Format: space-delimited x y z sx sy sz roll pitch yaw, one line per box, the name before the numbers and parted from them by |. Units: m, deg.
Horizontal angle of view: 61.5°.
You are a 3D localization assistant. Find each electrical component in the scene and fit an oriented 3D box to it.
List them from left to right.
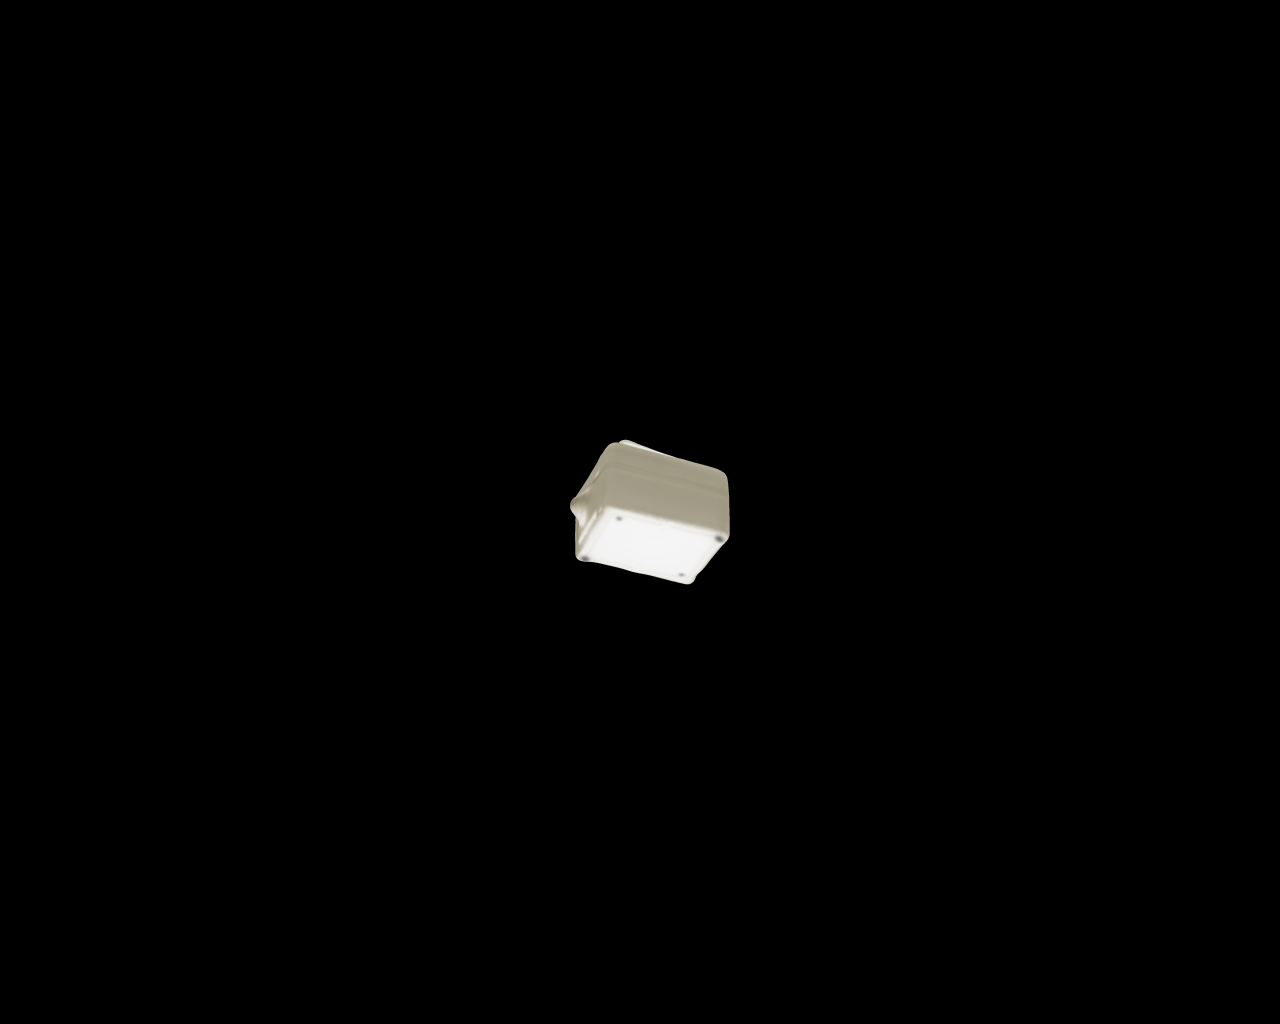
electrical component | 0.001 -0.003 0.650 0.096 0.061 0.061 14 -40 -17
